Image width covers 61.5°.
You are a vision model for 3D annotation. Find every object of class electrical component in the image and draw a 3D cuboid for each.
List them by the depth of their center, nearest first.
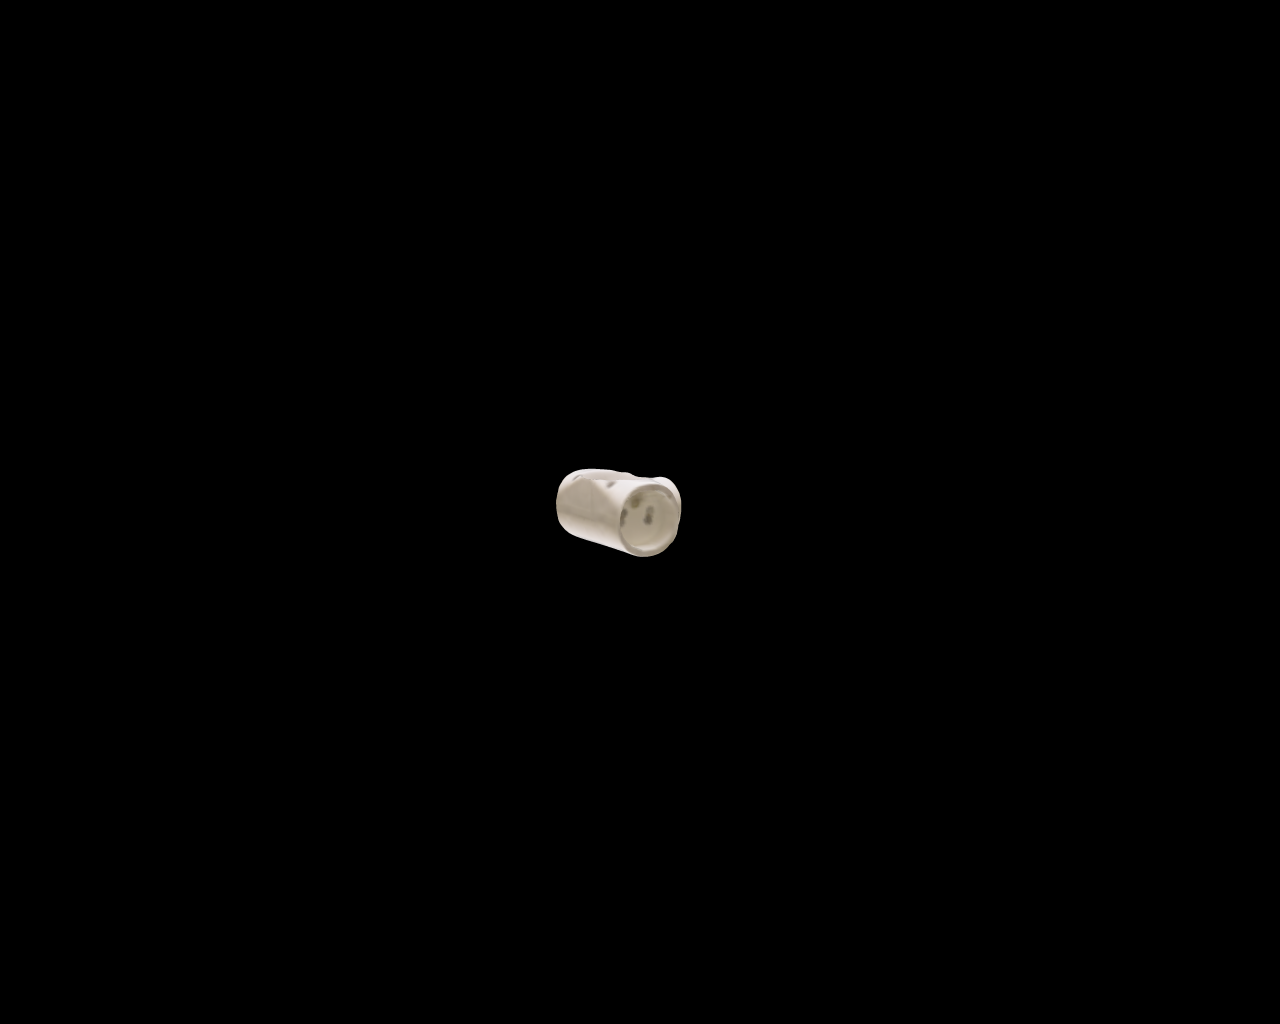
[{"bbox_3d":[0.001,-0.003,0.650,0.079,0.044,0.077,-6,11,-31],"label":"electrical component"}]
